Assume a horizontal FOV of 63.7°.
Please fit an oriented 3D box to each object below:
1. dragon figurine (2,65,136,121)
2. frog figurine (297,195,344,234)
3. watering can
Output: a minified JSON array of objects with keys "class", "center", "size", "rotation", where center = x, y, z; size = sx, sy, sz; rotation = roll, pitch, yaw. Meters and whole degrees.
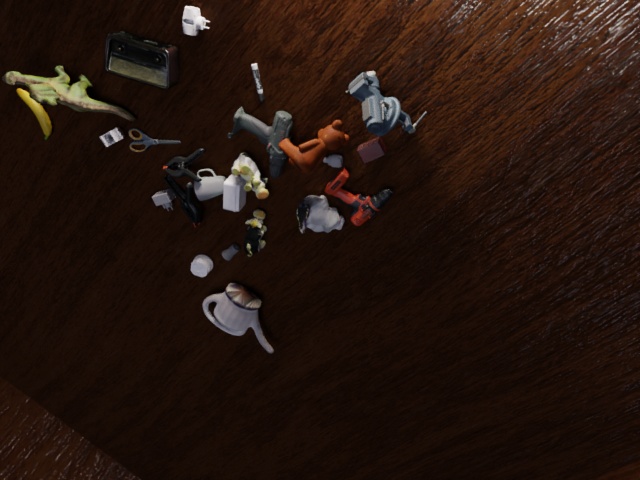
[{"class":"dragon figurine","center":[-0.841,-0.466,1.695],"size":[0.411,0.247,0.120],"rotation":[24,117,2]},{"class":"frog figurine","center":[0.005,-0.090,1.784],"size":[0.160,0.124,0.135],"rotation":[-4,115,-25]},{"class":"watering can","center":[-0.300,0.306,2.053],"size":[0.347,0.106,0.220],"rotation":[30,120,-3]}]
